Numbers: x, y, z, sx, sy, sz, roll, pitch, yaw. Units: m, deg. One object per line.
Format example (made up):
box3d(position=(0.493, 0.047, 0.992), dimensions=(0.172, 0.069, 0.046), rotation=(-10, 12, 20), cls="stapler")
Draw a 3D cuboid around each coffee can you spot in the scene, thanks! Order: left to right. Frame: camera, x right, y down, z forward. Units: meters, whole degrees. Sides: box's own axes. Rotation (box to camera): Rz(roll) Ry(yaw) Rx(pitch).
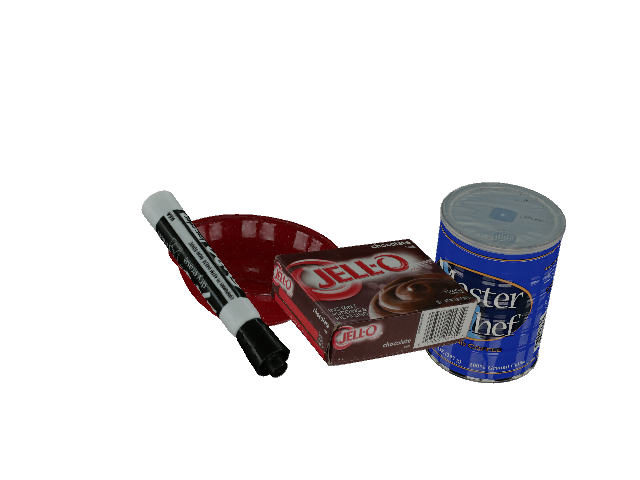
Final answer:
box3d(position=(0.146, 0.036, 0.912), dimensions=(0.103, 0.140, 0.103), rotation=(2, 33, -2), cls="coffee can")

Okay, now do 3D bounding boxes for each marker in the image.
box3d(position=(-0.052, 0.021, 0.531), dimensions=(0.020, 0.020, 0.121), rotation=(0, 42, -49), cls="marker")

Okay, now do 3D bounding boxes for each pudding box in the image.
box3d(position=(0.035, 0.039, 0.726), dimensions=(0.113, 0.039, 0.090), rotation=(-5, 32, -29), cls="pudding box")

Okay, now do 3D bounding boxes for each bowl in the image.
box3d(position=(-0.061, 0.033, 0.979), dimensions=(0.162, 0.055, 0.162), rotation=(6, 25, -3), cls="bowl")
